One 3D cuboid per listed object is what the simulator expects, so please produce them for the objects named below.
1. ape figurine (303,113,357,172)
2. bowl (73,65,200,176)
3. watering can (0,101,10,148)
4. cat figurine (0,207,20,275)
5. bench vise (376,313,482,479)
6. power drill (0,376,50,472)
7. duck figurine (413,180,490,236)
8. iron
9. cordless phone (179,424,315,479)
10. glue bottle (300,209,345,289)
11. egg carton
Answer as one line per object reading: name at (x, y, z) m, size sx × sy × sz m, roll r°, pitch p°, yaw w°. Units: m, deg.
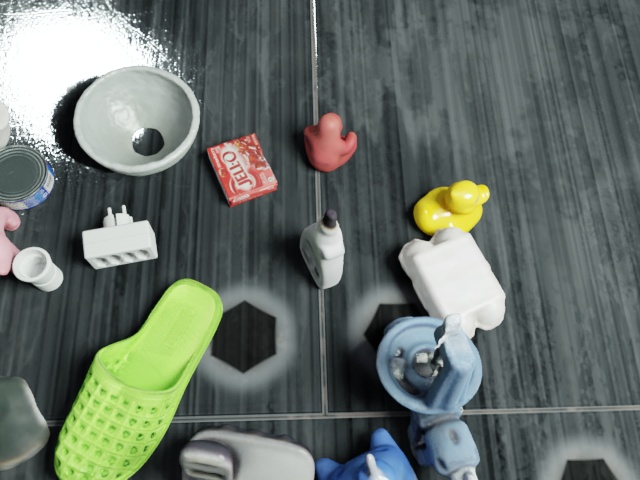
ape figurine at (0.013, -0.145, 0.812) m, size 0.077 × 0.092 × 0.076 m, roll 27°, pitch 69°, yaw 5°
bowl at (-0.248, -0.154, 0.800) m, size 0.167 × 0.075 × 0.167 m, roll 2°, pitch 69°, yaw -5°
watering can at (-0.475, -0.182, 0.724) m, size 0.173 × 0.194 × 0.101 m, roll 2°, pitch 69°, yaw -4°
cat figurine at (-0.413, 0.002, 0.701) m, size 0.067 × 0.118 × 0.127 m, roll -22°, pitch 73°, yaw -13°
bench vise at (0.147, 0.166, 0.637) m, size 0.122 × 0.220 × 0.207 m, roll -30°, pitch 75°, yaw -15°
power drill at (-0.361, 0.186, 0.588) m, size 0.076 × 0.208 × 0.229 m, roll -31°, pitch 75°, yaw -15°
duck figurine at (0.185, -0.050, 0.795) m, size 0.104 × 0.086 × 0.077 m, roll -13°, pitch 71°, yaw -10°
iron at (0.093, 0.338, 0.608) m, size 0.119 × 0.141 × 0.258 m, roll -24°, pitch 73°, yaw -13°
cordless phone at (-0.077, 0.245, 0.605) m, size 0.147 × 0.185 × 0.094 m, roll 7°, pitch 69°, yaw -2°
glue bottle at (0.007, 0.003, 0.711) m, size 0.037 × 0.173 × 0.078 m, roll -21°, pitch 72°, yaw -12°
egg carton at (0.176, 0.058, 0.762) m, size 0.107 × 0.069 × 0.150 m, roll -23°, pitch 73°, yaw -13°
